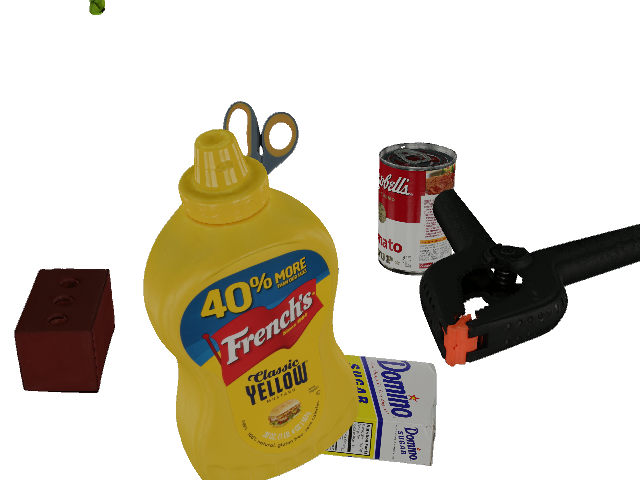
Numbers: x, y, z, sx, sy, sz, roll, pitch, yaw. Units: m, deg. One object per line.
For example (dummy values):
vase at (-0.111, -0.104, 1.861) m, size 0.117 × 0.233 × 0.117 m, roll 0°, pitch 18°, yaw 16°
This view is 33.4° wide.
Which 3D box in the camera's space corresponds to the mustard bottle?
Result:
mustard bottle at (-0.036, 0.031, 0.526) m, size 0.096 × 0.191 × 0.058 m, roll -21°, pitch 37°, yaw -17°

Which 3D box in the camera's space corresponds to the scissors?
scissors at (-0.059, -0.063, 1.216) m, size 0.096 × 0.202 × 0.016 m, roll -11°, pitch -7°, yaw -14°

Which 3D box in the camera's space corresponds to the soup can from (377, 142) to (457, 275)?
soup can at (0.085, -0.028, 0.946) m, size 0.068 × 0.102 × 0.068 m, roll 0°, pitch 23°, yaw 0°

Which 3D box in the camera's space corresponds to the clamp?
clamp at (0.117, 0.019, 0.720) m, size 0.165 × 0.036 × 0.209 m, roll 15°, pitch 30°, yaw 30°

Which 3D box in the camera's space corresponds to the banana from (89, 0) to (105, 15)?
banana at (-0.231, -0.215, 0.775) m, size 0.198 × 0.069 × 0.037 m, roll 15°, pitch -37°, yaw 17°

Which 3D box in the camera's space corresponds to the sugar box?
sugar box at (0.004, 0.128, 0.852) m, size 0.176 × 0.048 × 0.093 m, roll 2°, pitch 26°, yaw 5°

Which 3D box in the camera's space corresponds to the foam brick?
foam brick at (-0.176, 0.062, 0.741) m, size 0.053 × 0.051 × 0.078 m, roll 0°, pitch 31°, yaw -2°
